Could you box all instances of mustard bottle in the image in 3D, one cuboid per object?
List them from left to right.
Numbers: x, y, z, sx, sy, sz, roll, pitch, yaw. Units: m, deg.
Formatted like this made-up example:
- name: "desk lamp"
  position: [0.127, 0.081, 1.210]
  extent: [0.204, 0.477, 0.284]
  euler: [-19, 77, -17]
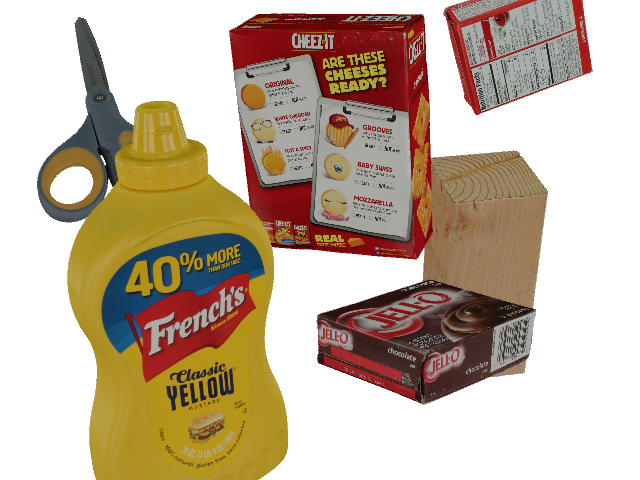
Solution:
- name: "mustard bottle"
  position: [-0.067, 0.030, 0.501]
  extent: [0.096, 0.192, 0.058]
  euler: [-13, 23, -23]

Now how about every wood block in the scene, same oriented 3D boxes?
- name: "wood block"
  position: [0.154, 0.027, 1.039]
  extent: [0.090, 0.206, 0.090]
  euler: [-5, 32, -8]

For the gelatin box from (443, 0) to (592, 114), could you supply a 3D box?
- name: "gelatin box"
  position: [0.135, -0.136, 0.726]
  extent: [0.089, 0.073, 0.030]
  euler: [-20, 38, 1]

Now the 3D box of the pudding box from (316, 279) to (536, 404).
- name: "pudding box"
  position: [0.067, 0.061, 0.675]
  extent: [0.113, 0.039, 0.090]
  euler: [-12, 20, -43]

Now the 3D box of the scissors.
- name: "scissors"
  position: [-0.158, -0.078, 0.694]
  extent: [0.096, 0.016, 0.202]
  euler: [-23, 53, -22]

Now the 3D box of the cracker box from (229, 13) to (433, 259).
- name: "cracker box"
  position: [0.015, -0.096, 0.974]
  extent: [0.164, 0.214, 0.072]
  euler: [5, 27, 20]
